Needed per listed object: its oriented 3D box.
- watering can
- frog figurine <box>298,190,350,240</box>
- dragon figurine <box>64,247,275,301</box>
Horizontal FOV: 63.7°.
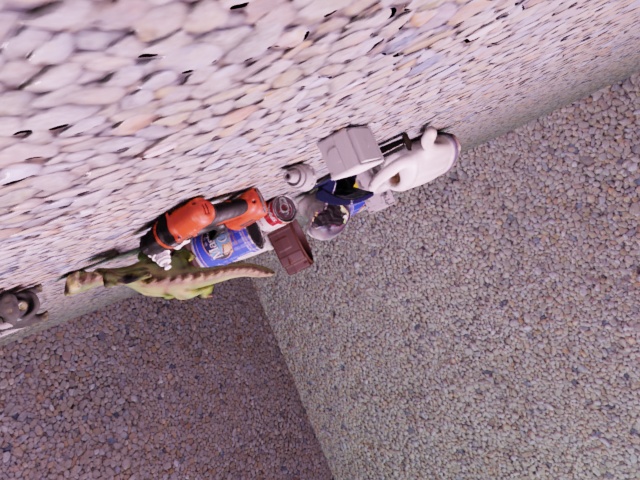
[{"bbox_3d":[0.246,-0.198,1.228,0.226,0.104,0.342,-24,-8,-26],"label":"watering can"},{"bbox_3d":[0.004,-0.069,1.376,0.122,0.138,0.159,19,-4,-22],"label":"frog figurine"},{"bbox_3d":[-0.318,0.077,1.020,0.409,0.122,0.243,-6,0,16],"label":"dragon figurine"}]
